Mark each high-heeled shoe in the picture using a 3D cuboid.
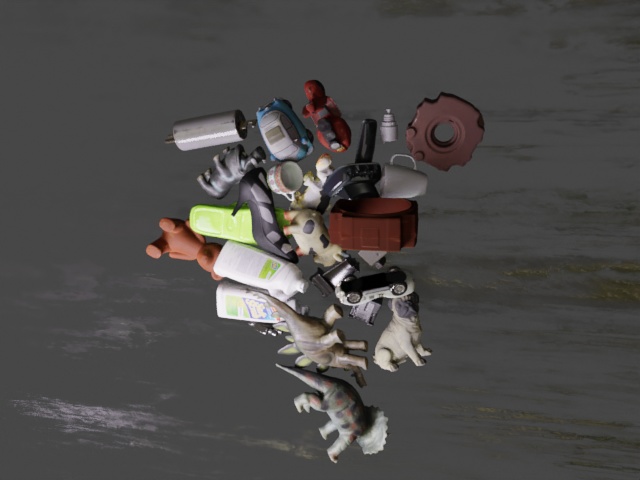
[{"bbox_3d":[-0.114,-0.059,1.334,0.248,0.086,0.145,42,71,-29],"label":"high-heeled shoe"}]

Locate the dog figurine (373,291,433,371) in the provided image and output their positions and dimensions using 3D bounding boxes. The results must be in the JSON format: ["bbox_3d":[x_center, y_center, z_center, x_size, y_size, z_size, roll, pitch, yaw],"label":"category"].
[{"bbox_3d":[0.197,0.233,1.419,0.172,0.121,0.190,-17,92,15],"label":"dog figurine"}]

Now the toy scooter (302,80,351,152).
[{"bbox_3d":[0.010,-0.276,1.230,0.075,0.135,0.183,-24,105,18],"label":"toy scooter"}]

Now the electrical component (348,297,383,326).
[{"bbox_3d":[0.129,0.161,1.422,0.075,0.048,0.119,23,115,2],"label":"electrical component"}]

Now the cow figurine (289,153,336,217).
[{"bbox_3d":[0.002,-0.127,1.324,0.098,0.068,0.167,30,118,-9],"label":"cow figurine"}]

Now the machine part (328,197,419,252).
[{"bbox_3d":[0.128,-0.045,1.257,0.201,0.201,0.087,2,107,12],"label":"machine part"}]

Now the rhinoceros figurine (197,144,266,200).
[{"bbox_3d":[-0.219,-0.174,1.352,0.190,0.073,0.112,-36,99,22],"label":"rhinoceros figurine"}]

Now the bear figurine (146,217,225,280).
[{"bbox_3d":[-0.336,0.027,1.427,0.196,0.132,0.120,34,103,5],"label":"bear figurine"}]

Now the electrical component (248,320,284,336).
[{"bbox_3d":[-0.152,0.244,1.505,0.094,0.063,0.021,19,95,19],"label":"electrical component"}]

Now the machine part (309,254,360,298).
[{"bbox_3d":[0.042,0.092,1.419,0.139,0.039,0.084,-34,95,23],"label":"machine part"}]

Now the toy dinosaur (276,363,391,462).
[{"bbox_3d":[0.057,0.461,1.484,0.192,0.131,0.404,-31,110,-2],"label":"toy dinosaur"}]

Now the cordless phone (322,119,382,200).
[{"bbox_3d":[0.085,-0.189,1.246,0.089,0.146,0.184,21,111,42],"label":"cordless phone"}]

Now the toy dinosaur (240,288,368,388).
[{"bbox_3d":[-0.018,0.259,1.431,0.199,0.105,0.470,-25,120,23],"label":"toy dinosaur"}]

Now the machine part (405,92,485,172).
[{"bbox_3d":[0.284,-0.245,1.226,0.179,0.056,0.179,4,111,9],"label":"machine part"}]

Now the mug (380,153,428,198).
[{"bbox_3d":[0.201,-0.149,1.274,0.107,0.081,0.109,7,104,-3],"label":"mug"}]

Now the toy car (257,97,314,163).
[{"bbox_3d":[-0.090,-0.253,1.278,0.109,0.103,0.161,-24,106,19],"label":"toy car"}]

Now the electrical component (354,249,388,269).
[{"bbox_3d":[0.130,0.025,1.368,0.102,0.045,0.078,37,117,-3],"label":"electrical component"}]

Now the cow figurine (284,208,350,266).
[{"bbox_3d":[-0.003,-0.004,1.343,0.127,0.085,0.194,-10,139,16],"label":"cow figurine"}]

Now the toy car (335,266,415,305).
[{"bbox_3d":[0.139,0.118,1.366,0.202,0.074,0.056,-11,128,-1],"label":"toy car"}]

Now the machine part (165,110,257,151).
[{"bbox_3d":[-0.270,-0.270,1.324,0.243,0.079,0.079,-8,109,15],"label":"machine part"}]
